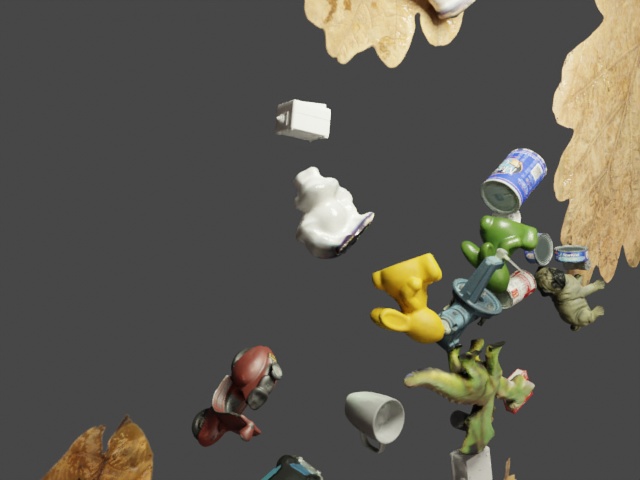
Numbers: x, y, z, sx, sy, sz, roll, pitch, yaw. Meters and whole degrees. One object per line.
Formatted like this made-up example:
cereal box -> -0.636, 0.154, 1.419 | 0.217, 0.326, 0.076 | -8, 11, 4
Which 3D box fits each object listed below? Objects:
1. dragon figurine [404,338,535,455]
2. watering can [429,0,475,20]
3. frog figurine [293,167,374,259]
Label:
dragon figurine -> 0.339, 0.355, 1.139 | 0.412, 0.121, 0.243 | -9, 90, -35
watering can -> 0.242, -0.573, 1.098 | 0.353, 0.104, 0.221 | -50, 117, -25
frog figurine -> 0.003, -0.048, 0.952 | 0.160, 0.121, 0.139 | 41, 74, 11
